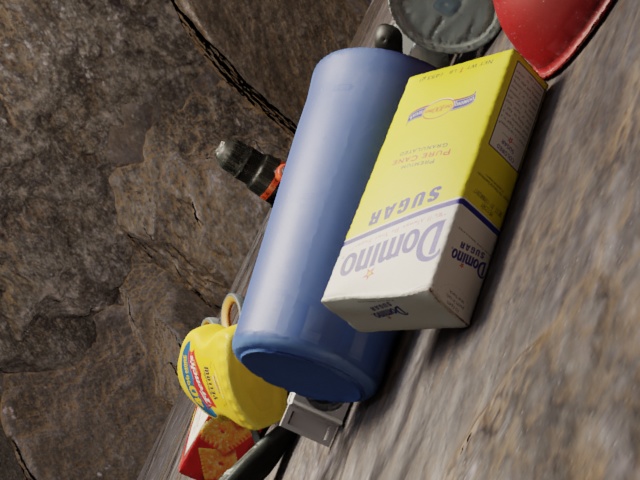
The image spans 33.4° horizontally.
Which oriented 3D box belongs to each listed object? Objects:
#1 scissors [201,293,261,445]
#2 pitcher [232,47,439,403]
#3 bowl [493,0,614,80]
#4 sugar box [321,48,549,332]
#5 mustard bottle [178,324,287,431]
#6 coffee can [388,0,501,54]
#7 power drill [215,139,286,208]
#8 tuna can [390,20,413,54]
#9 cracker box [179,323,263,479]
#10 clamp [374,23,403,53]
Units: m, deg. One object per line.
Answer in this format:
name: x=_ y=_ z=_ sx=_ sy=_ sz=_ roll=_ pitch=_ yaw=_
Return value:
scissors: x=-0.077 y=0.133 z=1.098 sx=0.202 sy=0.016 sz=0.096 roll=51 pitch=124 yaw=47
pitcher: x=0.030 y=-0.011 z=0.776 sx=0.149 sy=0.145 sz=0.242 roll=98 pitch=-170 yaw=-67
bowl: x=0.155 y=-0.186 z=0.681 sx=0.162 sy=0.055 sz=0.162 roll=-63 pitch=6 yaw=11
sugar box: x=0.071 y=-0.030 z=0.658 sx=0.094 sy=0.048 sz=0.176 roll=-9 pitch=49 yaw=48
mustard bottle: x=-0.096 y=0.130 z=1.042 sx=0.058 sy=0.096 sz=0.192 roll=-20 pitch=4 yaw=-24
coffee can: x=0.126 y=-0.250 z=0.957 sx=0.103 sy=0.102 sz=0.140 roll=-58 pitch=9 yaw=49
power drill: x=-0.017 y=-0.086 z=1.234 sx=0.188 sy=0.184 sz=0.057 roll=-34 pitch=30 yaw=60
tuna can: x=0.099 y=-0.199 z=1.141 sx=0.086 sy=0.033 sz=0.086 roll=-22 pitch=64 yaw=55
cracker box: x=-0.081 y=0.158 z=1.237 sx=0.214 sy=0.072 sz=0.164 roll=-60 pitch=9 yaw=27
clamp: x=0.070 y=-0.129 z=1.045 sx=0.164 sy=0.036 sz=0.210 roll=-24 pitch=-45 yaw=-61
